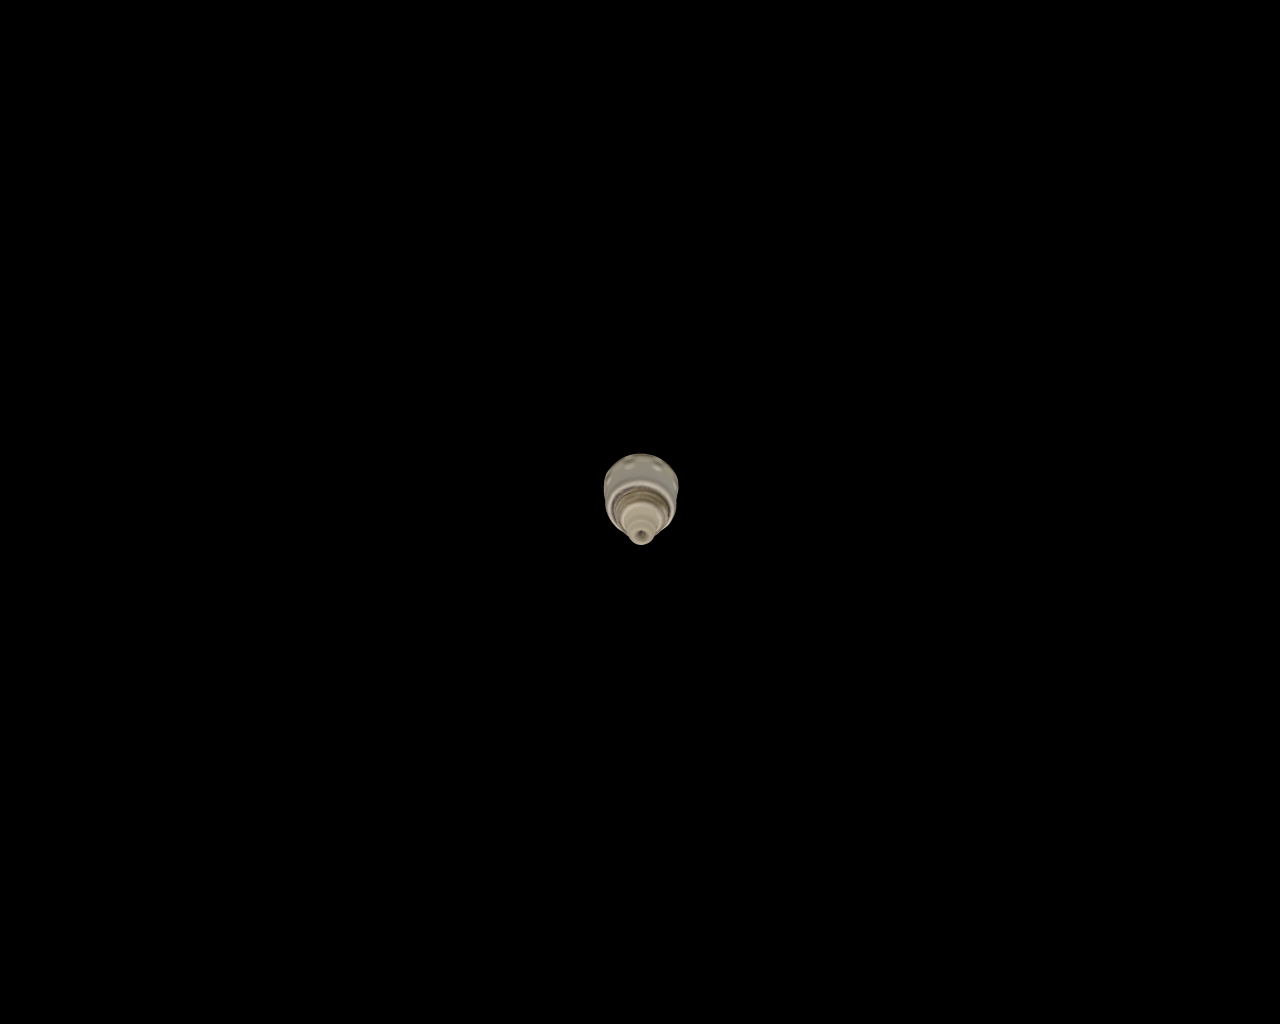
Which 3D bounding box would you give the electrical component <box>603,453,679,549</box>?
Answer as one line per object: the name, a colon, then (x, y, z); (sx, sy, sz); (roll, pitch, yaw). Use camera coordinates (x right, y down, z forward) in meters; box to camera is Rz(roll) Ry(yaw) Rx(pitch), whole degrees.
electrical component: (0.001, -0.003, 0.650); (0.048, 0.048, 0.062); (0, 34, 0)
